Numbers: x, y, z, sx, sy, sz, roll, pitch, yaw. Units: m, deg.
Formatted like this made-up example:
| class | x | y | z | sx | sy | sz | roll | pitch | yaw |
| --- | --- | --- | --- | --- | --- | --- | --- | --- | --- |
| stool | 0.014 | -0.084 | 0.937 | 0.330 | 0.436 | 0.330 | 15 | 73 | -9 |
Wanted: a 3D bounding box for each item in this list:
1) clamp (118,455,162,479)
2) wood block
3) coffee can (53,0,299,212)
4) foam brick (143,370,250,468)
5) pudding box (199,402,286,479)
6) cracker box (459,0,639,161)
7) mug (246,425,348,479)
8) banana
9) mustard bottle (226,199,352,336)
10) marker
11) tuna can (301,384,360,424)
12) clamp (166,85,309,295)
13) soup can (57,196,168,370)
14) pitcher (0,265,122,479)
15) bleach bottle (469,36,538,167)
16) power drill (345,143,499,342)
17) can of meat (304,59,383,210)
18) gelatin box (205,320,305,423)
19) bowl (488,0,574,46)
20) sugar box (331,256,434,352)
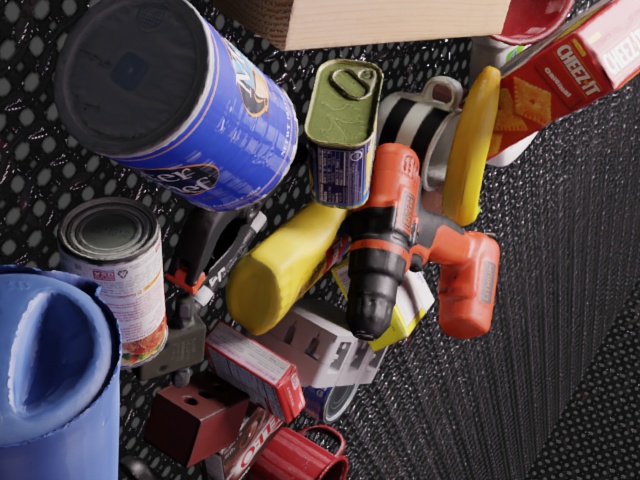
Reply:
| class | x | y | z | sx | sy | sz | roll | pitch | yaw |
| --- | --- | --- | --- | --- | --- | --- | --- | --- | --- |
| clamp | -0.134 | 0.260 | 0.980 | 0.209 | 0.036 | 0.165 | 0 | 115 | -50 |
| wood block | 0.039 | -0.196 | 0.750 | 0.205 | 0.090 | 0.091 | -13 | 127 | -37 |
| coffee can | -0.085 | -0.083 | 0.672 | 0.103 | 0.103 | 0.140 | -62 | 157 | -2 |
| foam brick | -0.108 | 0.156 | 0.940 | 0.078 | 0.053 | 0.051 | -18 | 130 | -59 |
| pudding box | -0.074 | 0.184 | 1.054 | 0.113 | 0.039 | 0.090 | -47 | 153 | -31 |
| cracker box | 0.243 | -0.168 | 1.039 | 0.164 | 0.072 | 0.214 | -39 | -175 | -30 |
| mug | -0.020 | 0.252 | 1.181 | 0.117 | 0.082 | 0.093 | -49 | 153 | -28 |
| banana | 0.144 | -0.075 | 1.038 | 0.198 | 0.037 | 0.069 | 91 | 16 | -49 |
| mustard bottle | -0.006 | 0.001 | 0.977 | 0.191 | 0.058 | 0.096 | -43 | 161 | -40 |
| marker | -0.085 | 0.025 | 0.890 | 0.121 | 0.020 | 0.020 | -56 | 155 | -15 |
| tuna can | 0.014 | 0.167 | 1.224 | 0.086 | 0.034 | 0.086 | -46 | 151 | -35 |
| clamp | -0.065 | -0.040 | 0.839 | 0.171 | 0.039 | 0.120 | -57 | 156 | -21 |
| soup can | -0.139 | 0.030 | 0.724 | 0.068 | 0.069 | 0.102 | -42 | 148 | -39 |
| pitcher | -0.193 | 0.148 | 0.667 | 0.149 | 0.145 | 0.243 | -11 | 136 | -18 |
| bleach bottle | 0.209 | -0.201 | 1.208 | 0.102 | 0.068 | 0.251 | -49 | 151 | -27 |
| power drill | 0.095 | 0.027 | 0.986 | 0.187 | 0.057 | 0.184 | 34 | 60 | -46 |
| can of meat | 0.021 | -0.089 | 0.912 | 0.084 | 0.057 | 0.102 | 89 | 10 | -51 |
| gelatin box | -0.058 | 0.118 | 0.955 | 0.030 | 0.089 | 0.073 | -51 | 153 | -25 |
| bowl | 0.166 | -0.259 | 1.006 | 0.161 | 0.055 | 0.162 | 1 | 89 | -29 |
| sugar box | 0.067 | 0.047 | 1.089 | 0.048 | 0.093 | 0.176 | -27 | 180 | 14 |
